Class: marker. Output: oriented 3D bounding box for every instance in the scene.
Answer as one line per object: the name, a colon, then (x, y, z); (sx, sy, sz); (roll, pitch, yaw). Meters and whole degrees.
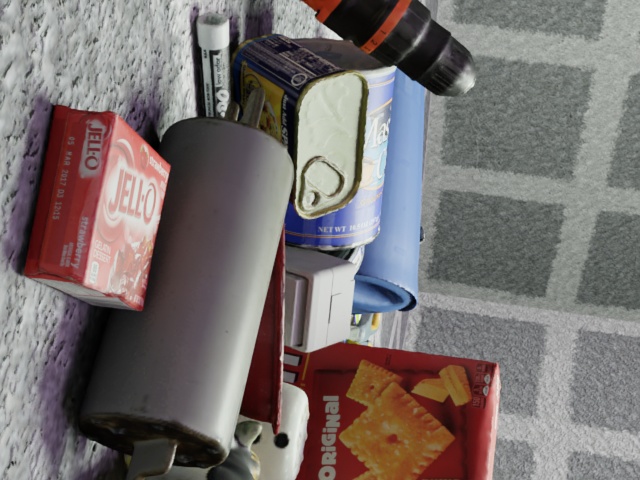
marker: (-0.063, -0.081, 0.659); (0.020, 0.020, 0.121); (-72, 167, -51)

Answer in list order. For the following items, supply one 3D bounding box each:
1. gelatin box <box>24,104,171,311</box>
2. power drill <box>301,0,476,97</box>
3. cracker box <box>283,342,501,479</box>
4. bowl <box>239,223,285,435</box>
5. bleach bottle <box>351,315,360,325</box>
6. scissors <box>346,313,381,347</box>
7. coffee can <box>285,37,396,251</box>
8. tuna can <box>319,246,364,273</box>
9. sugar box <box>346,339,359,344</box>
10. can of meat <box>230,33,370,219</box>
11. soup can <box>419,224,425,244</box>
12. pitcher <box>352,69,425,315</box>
gelatin box: (-0.095, -0.011, 0.470); (0.089, 0.030, 0.073); (61, 38, -77)
power drill: (0.041, -0.195, 0.803); (0.057, 0.184, 0.187); (-47, -164, 24)
cracker box: (0.026, 0.163, 0.823); (0.072, 0.214, 0.164); (85, 15, -51)
bowl: (-0.052, 0.039, 0.661); (0.162, 0.055, 0.162); (180, -89, -86)
bleach bottle: (0.003, 0.112, 1.162); (0.250, 0.068, 0.102); (-60, 156, -63)
scissors: (0.039, 0.117, 1.143); (0.201, 0.016, 0.096); (-34, 133, -73)
coffee can: (0.002, -0.076, 0.823); (0.102, 0.103, 0.140); (-63, 160, -66)
tuna can: (-0.006, 0.001, 0.904); (0.034, 0.086, 0.086); (77, 22, -65)
sugar box: (-0.001, 0.189, 1.035); (0.176, 0.048, 0.093); (-54, 157, -26)
can of meat: (-0.017, -0.079, 0.715); (0.057, 0.084, 0.102); (-21, 130, -32)
soup can: (0.054, 0.007, 1.154); (0.102, 0.068, 0.068); (-43, -169, 26)
pitcher: (0.034, -0.057, 1.037); (0.149, 0.145, 0.243); (116, -18, -69)
